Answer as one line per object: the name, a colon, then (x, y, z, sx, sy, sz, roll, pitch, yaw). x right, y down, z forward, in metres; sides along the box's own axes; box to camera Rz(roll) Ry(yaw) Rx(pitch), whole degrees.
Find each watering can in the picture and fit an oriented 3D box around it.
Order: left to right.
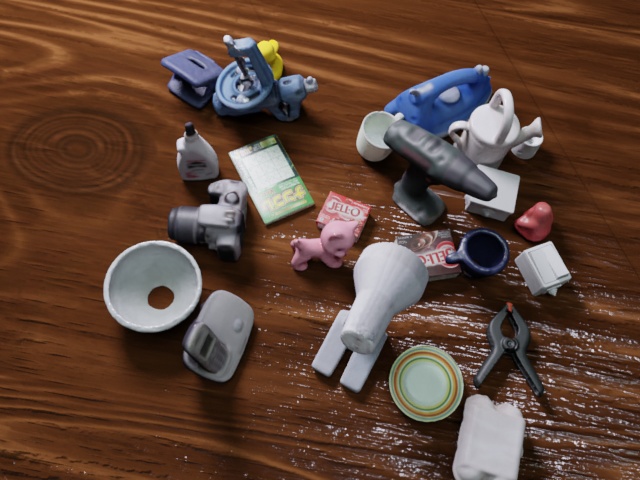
watering can: (0.346, -0.220, 1.125, 0.173, 0.194, 0.101, -17, 69, -11)

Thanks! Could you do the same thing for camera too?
camera: (-0.207, -0.044, 1.061, 0.137, 0.101, 0.143, 5, 67, -2)

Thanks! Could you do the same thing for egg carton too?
egg carton: (0.280, 0.340, 0.950, 0.107, 0.069, 0.150, 16, 67, 3)

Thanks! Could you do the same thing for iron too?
iron: (0.270, -0.305, 1.184, 0.258, 0.141, 0.118, -26, 71, -14)

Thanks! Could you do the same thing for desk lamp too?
desk lamp: (0.082, 0.129, 0.947, 0.118, 0.213, 0.203, 26, 68, 7)

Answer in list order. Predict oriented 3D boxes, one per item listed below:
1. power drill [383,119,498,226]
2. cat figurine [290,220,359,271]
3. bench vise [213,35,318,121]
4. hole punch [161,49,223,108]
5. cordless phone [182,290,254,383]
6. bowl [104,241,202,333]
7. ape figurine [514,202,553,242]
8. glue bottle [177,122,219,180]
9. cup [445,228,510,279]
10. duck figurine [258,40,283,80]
power drill: (0.208, -0.113, 1.062, 0.229, 0.208, 0.076, 42, 71, 13)
cat figurine: (0.010, 0.004, 1.047, 0.128, 0.118, 0.067, -6, 67, -7)
bench vise: (-0.114, -0.328, 1.124, 0.207, 0.220, 0.121, -18, 69, -11)
hole punch: (-0.262, -0.351, 1.192, 0.108, 0.091, 0.101, 34, 69, 10)
cordless phone: (-0.171, 0.146, 0.937, 0.094, 0.185, 0.148, 16, 67, 3)
bowl: (-0.288, 0.090, 1.012, 0.167, 0.075, 0.167, 2, 67, -3)
ape figurine: (0.422, -0.043, 1.111, 0.078, 0.092, 0.076, -8, 68, -7)
glue bottle: (-0.235, -0.168, 1.072, 0.078, 0.173, 0.037, -9, 68, -7)
cup: (0.281, 0.038, 1.065, 0.118, 0.095, 0.091, -12, 68, -9)
duck figurine: (-0.121, -0.381, 1.218, 0.077, 0.086, 0.105, 33, 69, 10)
